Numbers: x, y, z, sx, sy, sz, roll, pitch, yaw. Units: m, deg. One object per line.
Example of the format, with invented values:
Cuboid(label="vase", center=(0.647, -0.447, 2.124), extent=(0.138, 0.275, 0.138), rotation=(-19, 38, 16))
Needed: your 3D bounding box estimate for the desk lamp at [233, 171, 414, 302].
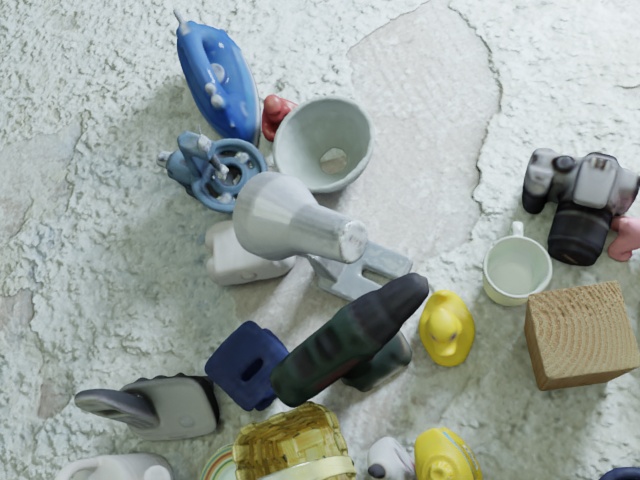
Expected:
Cuboid(label="desk lamp", center=(0.007, 0.003, 0.792), extent=(0.202, 0.214, 0.118), rotation=(22, 80, 23))

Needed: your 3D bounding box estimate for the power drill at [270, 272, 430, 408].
Cuboid(label="power drill", center=(0.053, 0.135, 0.736), extent=(0.229, 0.209, 0.075), rotation=(-36, 65, 4))

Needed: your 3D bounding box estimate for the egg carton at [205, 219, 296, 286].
Cuboid(label="egg carton", center=(-0.111, 0.015, 0.906), extent=(0.150, 0.069, 0.107), rotation=(-13, 69, 14))

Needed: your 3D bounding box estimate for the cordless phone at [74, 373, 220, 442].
Cuboid(label="cordless phone", center=(-0.240, 0.234, 0.811), extent=(0.147, 0.185, 0.094), rotation=(-14, 69, 13))

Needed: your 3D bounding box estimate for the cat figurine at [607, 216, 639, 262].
Cuboid(label="cat figurine", center=(0.435, -0.016, 0.713), extent=(0.127, 0.118, 0.067), rotation=(1, 73, 18))

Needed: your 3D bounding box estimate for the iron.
Cuboid(label="iron", center=(-0.182, -0.275, 0.985), extent=(0.118, 0.142, 0.258), rotation=(-28, 66, 7))

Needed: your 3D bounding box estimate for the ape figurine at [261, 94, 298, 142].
Cuboid(label="ape figurine", center=(-0.069, -0.208, 0.953), extent=(0.077, 0.092, 0.076), rotation=(-22, 67, 10))

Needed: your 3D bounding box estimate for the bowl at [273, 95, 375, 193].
Cuboid(label="bowl", center=(0.013, -0.142, 0.915), extent=(0.167, 0.075, 0.167), rotation=(-5, 71, 16))

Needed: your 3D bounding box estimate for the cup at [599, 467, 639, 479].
Cuboid(label="cup", center=(0.361, 0.295, 0.647), extent=(0.118, 0.095, 0.091), rotation=(-36, 65, 4))

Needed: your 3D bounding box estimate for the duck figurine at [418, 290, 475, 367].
Cuboid(label="duck figurine", center=(0.168, 0.115, 0.774), extent=(0.077, 0.086, 0.104), rotation=(-5, 71, 16))

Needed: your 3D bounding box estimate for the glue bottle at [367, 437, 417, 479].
Cuboid(label="glue bottle", center=(0.084, 0.280, 0.698), extent=(0.037, 0.173, 0.078), rotation=(-42, 65, 1))

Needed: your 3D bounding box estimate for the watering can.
Cuboid(label="watering can", center=(-0.286, 0.343, 0.784), extent=(0.173, 0.194, 0.100), rotation=(-38, 65, 3))

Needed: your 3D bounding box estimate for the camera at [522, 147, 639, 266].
Cuboid(label="camera", center=(0.336, -0.044, 0.764), extent=(0.142, 0.101, 0.137), rotation=(17, 78, 22))

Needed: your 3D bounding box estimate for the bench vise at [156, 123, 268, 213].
Cuboid(label="bench vise", center=(-0.181, -0.104, 0.885), extent=(0.207, 0.220, 0.121), rotation=(-2, 72, 17))

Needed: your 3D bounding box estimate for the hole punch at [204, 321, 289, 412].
Cuboid(label="hole punch", center=(-0.094, 0.184, 0.832), extent=(0.109, 0.091, 0.101), rotation=(-47, 65, -1))
